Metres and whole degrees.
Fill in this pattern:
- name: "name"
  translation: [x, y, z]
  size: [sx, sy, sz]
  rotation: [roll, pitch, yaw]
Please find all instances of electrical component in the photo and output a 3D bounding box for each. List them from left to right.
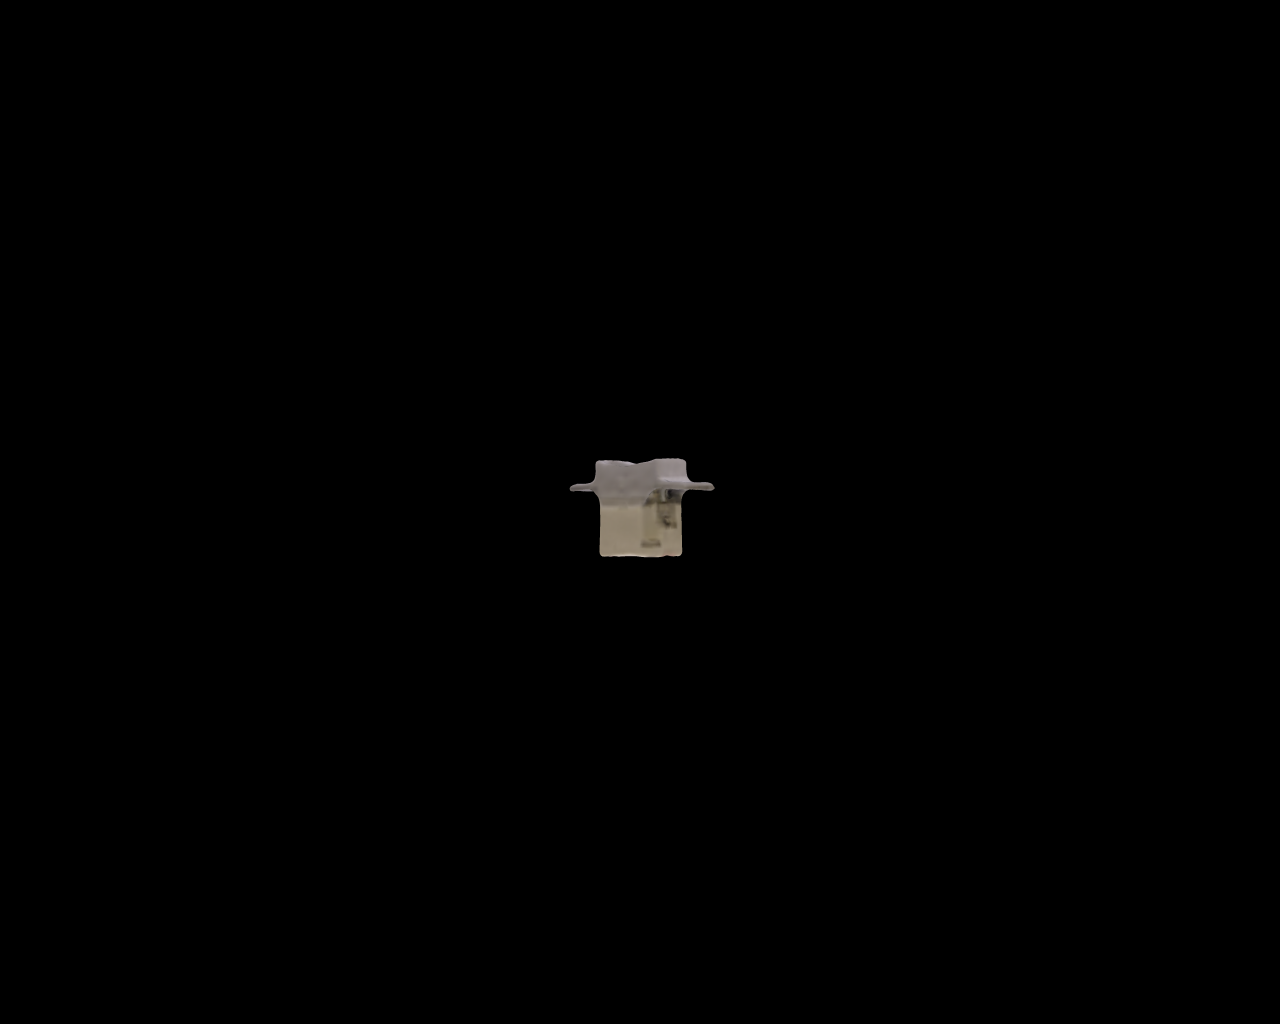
- name: "electrical component"
  translation: [0.001, -0.003, 0.650]
  size: [0.081, 0.063, 0.042]
  rotation: [0, 0, 32]
